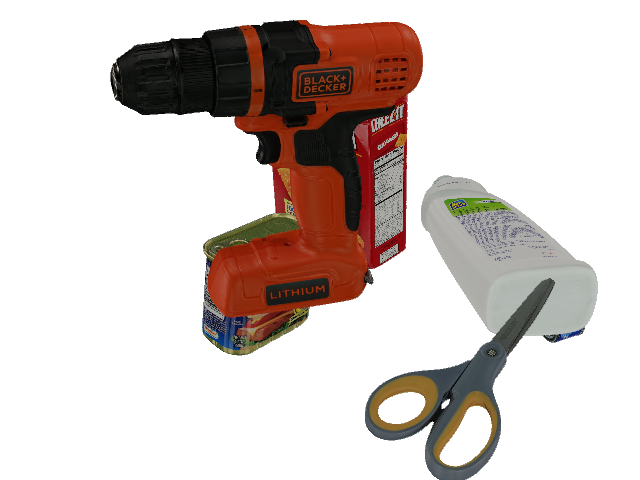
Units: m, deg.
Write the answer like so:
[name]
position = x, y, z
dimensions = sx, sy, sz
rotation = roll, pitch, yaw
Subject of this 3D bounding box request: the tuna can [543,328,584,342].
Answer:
[tuna can]
position = 0.259, 0.069, 1.187
dimensions = 0.033, 0.086, 0.086
rotation = -17, 2, -8

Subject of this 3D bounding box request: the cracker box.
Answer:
[cracker box]
position = 0.018, -0.091, 1.238
dimensions = 0.164, 0.214, 0.072
rotation = 28, 46, 36

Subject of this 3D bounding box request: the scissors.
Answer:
[scissors]
position = 0.095, 0.081, 0.721
dimensions = 0.096, 0.016, 0.201
rotation = 10, 39, 16

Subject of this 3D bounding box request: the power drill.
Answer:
[power drill]
position = -0.032, -0.043, 0.656
dimensions = 0.184, 0.188, 0.057
rotation = -6, 36, -14

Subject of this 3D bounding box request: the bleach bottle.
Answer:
[bleach bottle]
position = 0.160, -0.001, 0.997
dimensions = 0.102, 0.068, 0.251
rotation = -3, 26, -10

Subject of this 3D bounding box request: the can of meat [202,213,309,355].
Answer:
[can of meat]
position = -0.049, 0.036, 0.875
dimensions = 0.058, 0.084, 0.101
rotation = 30, 37, 32
